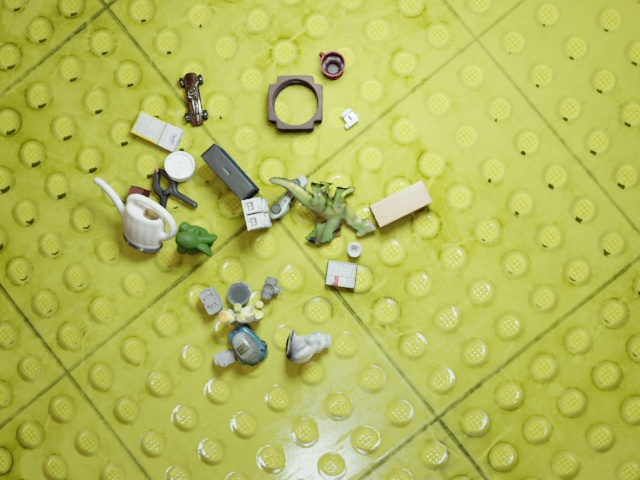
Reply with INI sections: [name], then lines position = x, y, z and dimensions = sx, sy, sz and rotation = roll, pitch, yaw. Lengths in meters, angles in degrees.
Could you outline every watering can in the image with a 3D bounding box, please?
[watering can]
position = -0.675, -0.083, 1.876
dimensions = 0.348, 0.106, 0.219
rotation = 27, 127, 7

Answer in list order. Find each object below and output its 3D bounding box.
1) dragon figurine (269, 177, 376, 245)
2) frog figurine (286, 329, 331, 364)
[dragon figurine]
position = 0.006, -0.094, 1.868
dimensions = 0.410, 0.124, 0.240
rotation = 7, 105, -6
[frog figurine]
position = -0.042, 0.393, 1.877
dimensions = 0.159, 0.125, 0.134
rotation = 11, 124, -6
